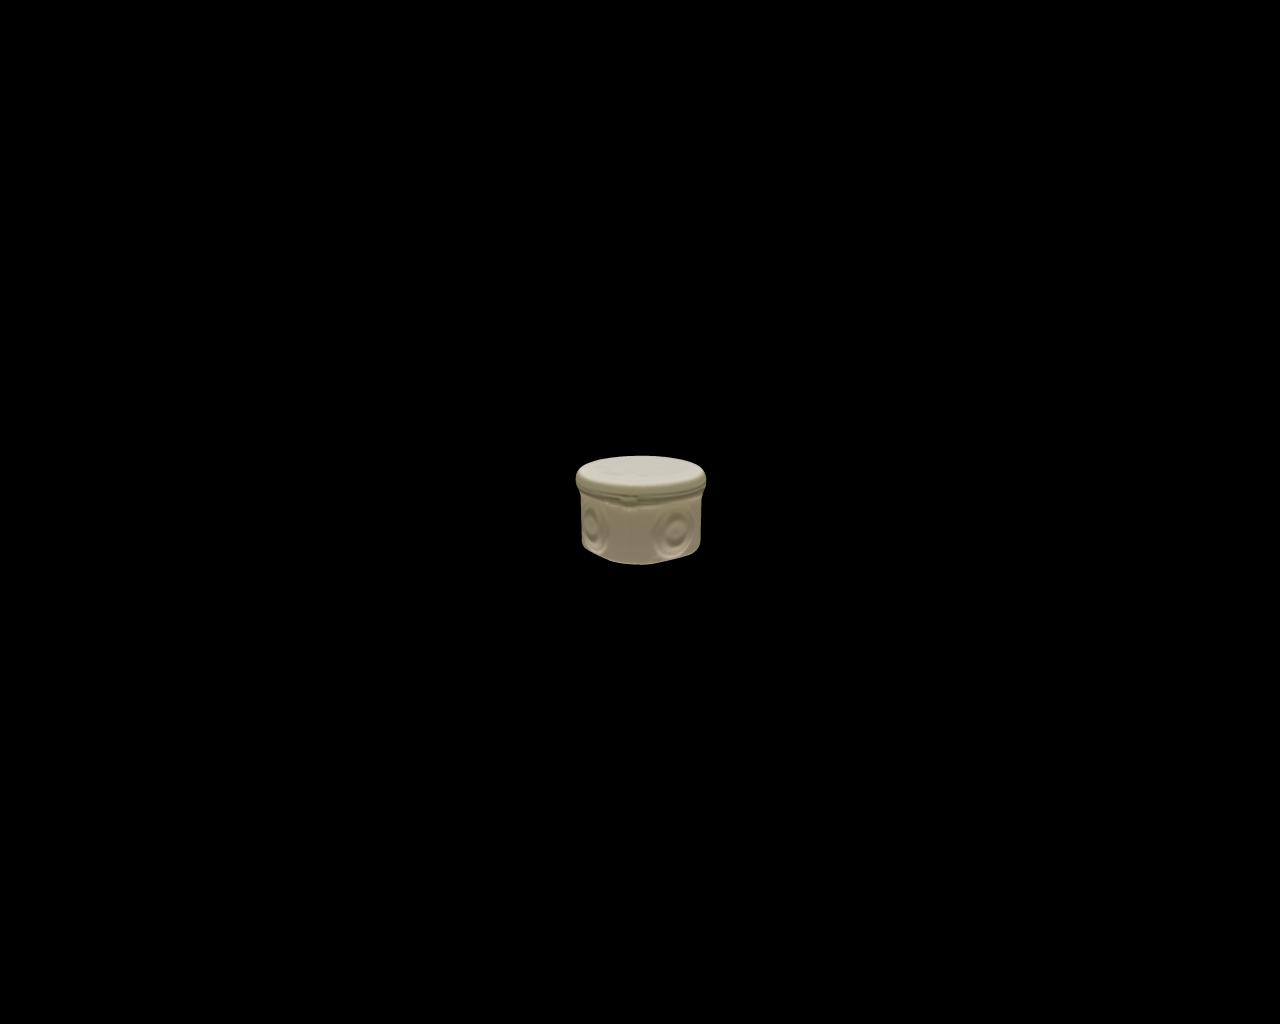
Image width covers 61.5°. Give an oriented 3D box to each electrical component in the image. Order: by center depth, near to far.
[{"bbox_3d":[0.001,-0.003,0.650,0.080,0.051,0.080,0,15,0],"label":"electrical component"}]
